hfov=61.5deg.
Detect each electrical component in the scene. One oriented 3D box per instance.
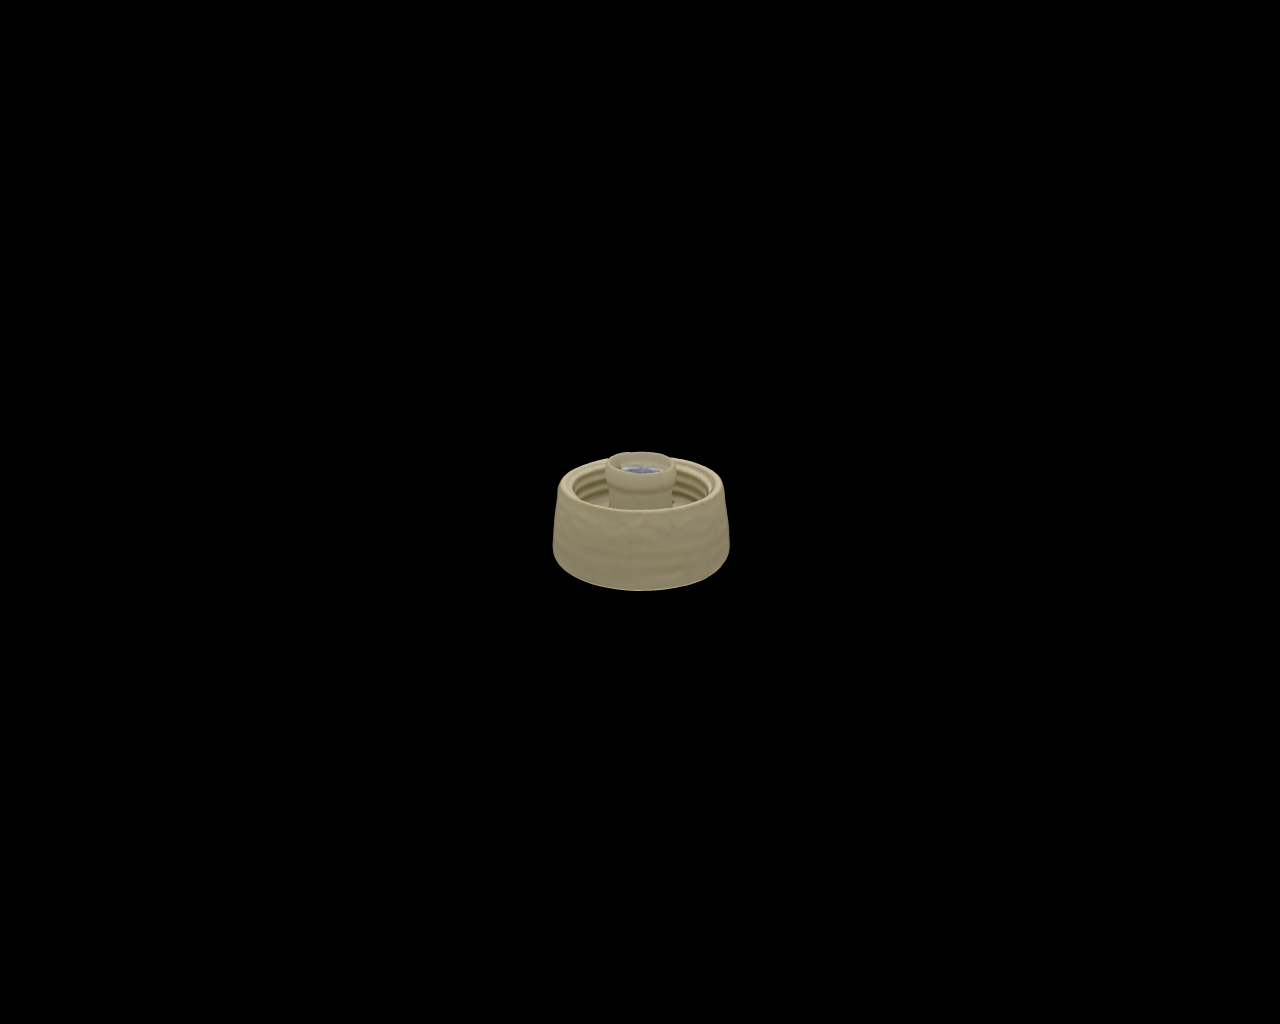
[{"bbox_3d":[0.001,-0.003,0.650,0.108,0.060,0.108,0,22,0],"label":"electrical component"}]
